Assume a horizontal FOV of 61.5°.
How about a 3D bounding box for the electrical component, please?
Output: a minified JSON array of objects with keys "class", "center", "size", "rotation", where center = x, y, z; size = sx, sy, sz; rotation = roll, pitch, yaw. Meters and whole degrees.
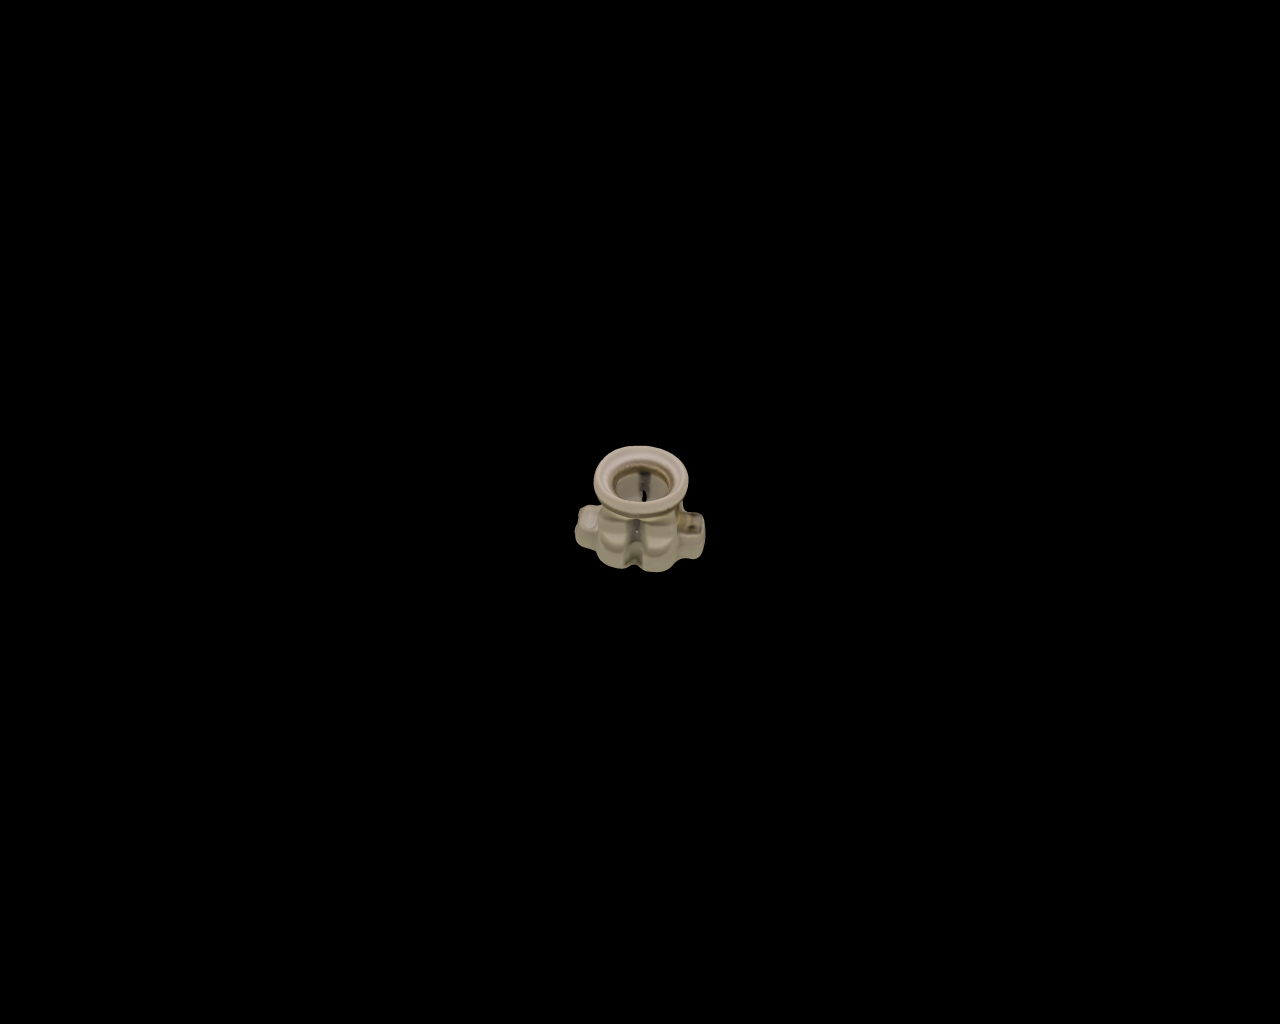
[{"class":"electrical component","center":[0.001,-0.003,0.650],"size":[0.078,0.056,0.058],"rotation":[6,43,7]}]
